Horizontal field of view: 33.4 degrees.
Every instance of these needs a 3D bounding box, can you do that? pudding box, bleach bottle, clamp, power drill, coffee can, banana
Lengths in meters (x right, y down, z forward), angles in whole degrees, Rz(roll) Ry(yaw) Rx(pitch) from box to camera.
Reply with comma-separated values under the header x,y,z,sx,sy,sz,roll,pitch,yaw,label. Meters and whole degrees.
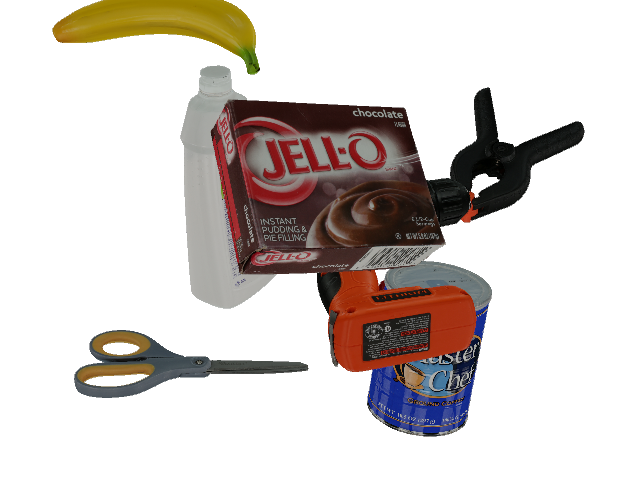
x,y,z,sx,sy,sz,roll,pitch,yaw,label
0.003,-0.029,0.582,0.113,0.090,0.039,0,-26,-28,pudding box
-0.094,-0.058,1.079,0.068,0.251,0.102,19,38,27,bleach bottle
0.176,-0.090,1.086,0.120,0.039,0.171,29,56,29,clamp
0.054,0.016,0.833,0.184,0.057,0.188,-12,34,-9,power drill
0.105,0.104,1.042,0.103,0.140,0.103,6,23,-3,coffee can
-0.137,-0.191,0.938,0.198,0.037,0.069,10,47,16,banana

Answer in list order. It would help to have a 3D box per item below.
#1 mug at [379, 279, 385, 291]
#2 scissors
x,y,z,sx,sy,sz,roll,pitch,yaw,label
0.123,0.095,1.262,0.117,0.081,0.093,0,22,-8,mug
-0.121,0.103,0.957,0.201,0.016,0.096,-7,32,-18,scissors
